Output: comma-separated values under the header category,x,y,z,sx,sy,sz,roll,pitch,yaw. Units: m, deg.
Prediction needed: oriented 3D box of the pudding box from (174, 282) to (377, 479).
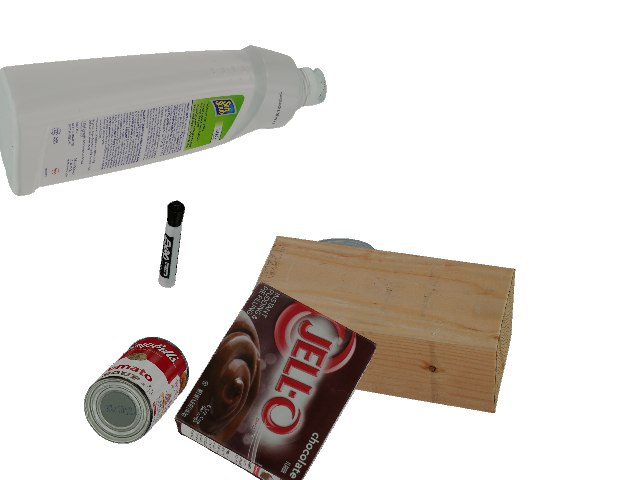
category,x,y,z,sx,sy,sz,roll,pitch,yaw
pudding box,-0.028,0.096,0.696,0.090,0.113,0.039,27,-23,9

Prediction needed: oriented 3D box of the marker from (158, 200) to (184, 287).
category,x,y,z,sx,sy,sz,roll,pitch,yaw
marker,-0.163,0.004,1.172,0.020,0.121,0.020,8,42,-7

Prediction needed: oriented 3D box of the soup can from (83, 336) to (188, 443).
category,x,y,z,sx,sy,sz,roll,pitch,yaw
soup can,-0.173,0.140,1.009,0.068,0.068,0.102,0,16,13

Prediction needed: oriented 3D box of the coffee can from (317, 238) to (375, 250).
category,x,y,z,sx,sy,sz,roll,pitch,yaw
coffee can,0.027,0.080,1.523,0.103,0.140,0.103,-1,21,0

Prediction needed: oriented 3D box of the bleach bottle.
category,x,y,z,sx,sy,sz,roll,pitch,yaw
bleach bottle,-0.116,-0.100,0.825,0.250,0.068,0.103,-10,-29,-22

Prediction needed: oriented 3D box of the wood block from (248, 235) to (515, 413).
category,x,y,z,sx,sy,sz,roll,pitch,yaw
wood block,0.053,0.069,0.901,0.206,0.090,0.091,8,-43,15
